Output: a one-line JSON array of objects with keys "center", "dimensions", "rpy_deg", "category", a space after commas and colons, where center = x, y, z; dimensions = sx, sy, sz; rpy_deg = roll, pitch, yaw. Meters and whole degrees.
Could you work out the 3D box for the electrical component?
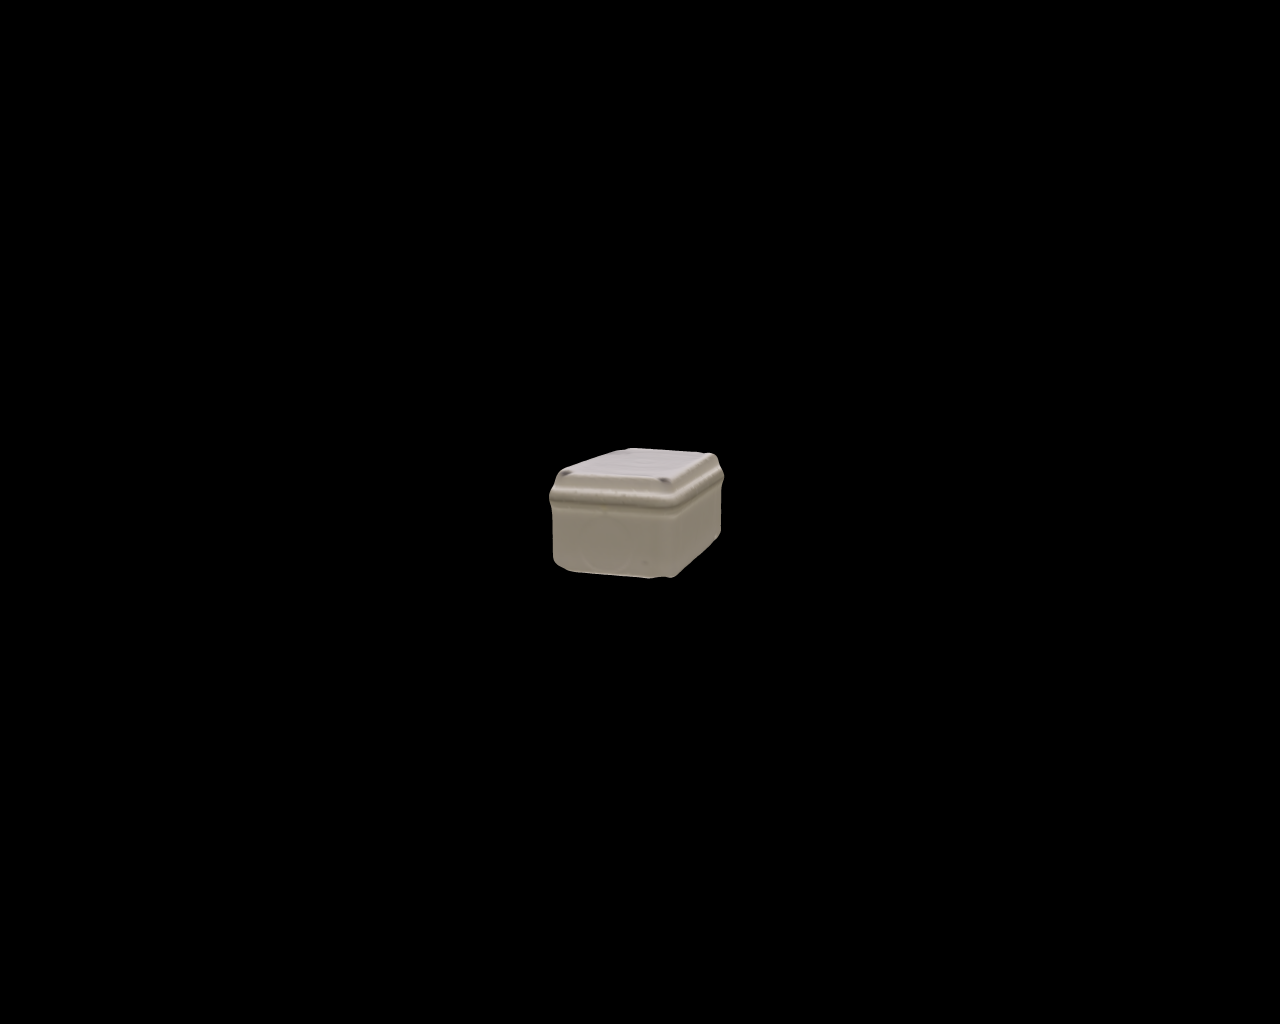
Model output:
[{"center": [0.001, -0.003, 0.650], "dimensions": [0.078, 0.057, 0.113], "rpy_deg": [4, 13, 19], "category": "electrical component"}]
